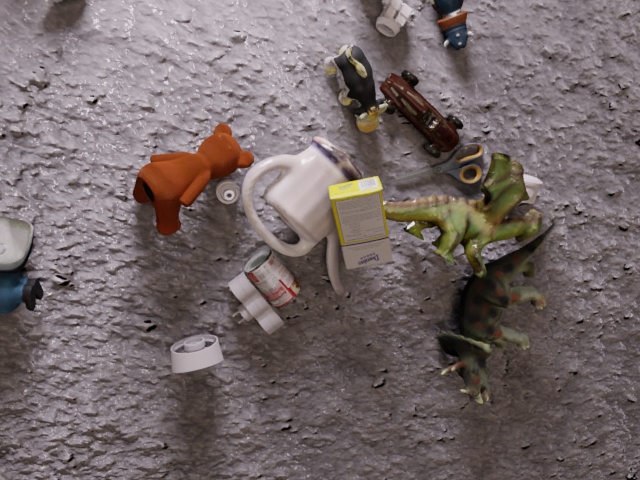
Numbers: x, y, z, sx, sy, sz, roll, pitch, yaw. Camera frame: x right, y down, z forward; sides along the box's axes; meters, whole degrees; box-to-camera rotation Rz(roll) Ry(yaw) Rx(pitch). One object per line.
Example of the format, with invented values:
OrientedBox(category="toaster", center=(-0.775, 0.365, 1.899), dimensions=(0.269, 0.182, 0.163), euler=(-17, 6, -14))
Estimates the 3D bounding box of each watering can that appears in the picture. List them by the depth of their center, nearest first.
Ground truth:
OrientedBox(category="watering can", center=(0.003, -0.050, 0.998), dimensions=(0.225, 0.105, 0.342), euler=(-47, 125, -3))

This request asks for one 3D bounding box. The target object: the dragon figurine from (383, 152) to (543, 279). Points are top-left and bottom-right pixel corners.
OrientedBox(category="dragon figurine", center=(0.293, -0.071, 1.019), dimensions=(0.407, 0.124, 0.240), euler=(28, 107, -29))
